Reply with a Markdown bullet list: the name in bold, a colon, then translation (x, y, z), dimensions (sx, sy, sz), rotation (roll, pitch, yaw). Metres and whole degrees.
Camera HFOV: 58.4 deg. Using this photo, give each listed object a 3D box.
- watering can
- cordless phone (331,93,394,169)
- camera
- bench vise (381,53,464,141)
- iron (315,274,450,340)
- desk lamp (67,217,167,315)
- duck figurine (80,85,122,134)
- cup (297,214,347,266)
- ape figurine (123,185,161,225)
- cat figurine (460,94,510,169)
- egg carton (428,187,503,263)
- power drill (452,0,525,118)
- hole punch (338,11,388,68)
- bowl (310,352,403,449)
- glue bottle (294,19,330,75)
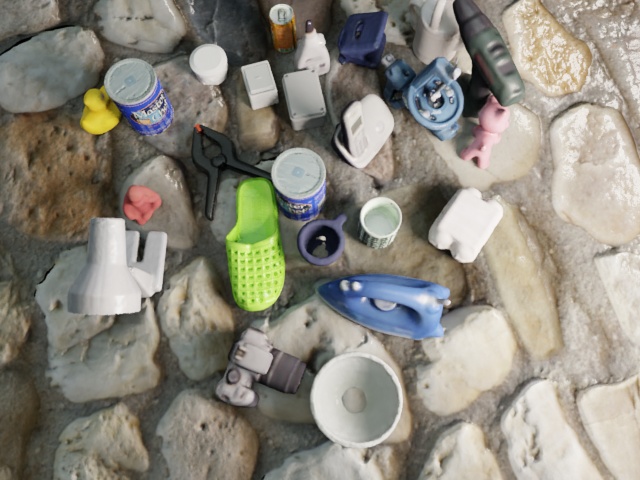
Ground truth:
- **watering can**: translation (0.265, -0.463, 1.207), dimensions (0.172, 0.194, 0.101), rotation (14, 74, 5)
- **cordless phone**: translation (0.088, -0.241, 1.147), dimensions (0.094, 0.185, 0.148), rotation (32, 76, 10)
- **camera**: translation (-0.104, 0.246, 1.049), dimensions (0.136, 0.101, 0.143), rotation (21, 75, 7)
- **bench vise**: translation (0.201, -0.306, 1.148), dimensions (0.207, 0.220, 0.121), rotation (27, 76, 8)
- **iron**: translation (0.115, 0.107, 1.067), dimensions (0.258, 0.141, 0.119), rotation (10, 74, 4)
- **desk lamp**: translation (-0.369, 0.052, 1.049), dimensions (0.118, 0.213, 0.203), rotation (1, 73, 1)
- **duck figurine**: translation (-0.473, -0.282, 1.215), dimensions (0.077, 0.086, 0.105), rotation (34, 77, 10)
- **cup**: translation (0.010, 0.004, 1.123), dimensions (0.091, 0.095, 0.118), rotation (38, 77, 11)
- **ape figurine**: translation (-0.364, -0.081, 1.152), dimensions (0.078, 0.092, 0.076), rotation (-14, 74, -3)
- **cat figurine**: translation (0.348, -0.227, 1.177), dimensions (0.067, 0.118, 0.128), rotation (23, 75, 7)
- **egg carton**: translation (0.290, -0.032, 1.145), dimensions (0.107, 0.069, 0.150), rotation (33, 76, 10)
- **power drill**: translation (0.321, -0.351, 1.166), dimensions (0.075, 0.208, 0.229), rotation (-29, 75, -8)
- **hole punch**: translation (0.092, -0.445, 1.257), dimensions (0.101, 0.091, 0.109), rotation (14, 74, 5)
- **bowl**: translation (0.065, 0.292, 1.048), dimensions (0.167, 0.075, 0.167), rotation (0, 73, 0)
- **glue bottle**: translation (-0.018, -0.404, 1.203), dimensions (0.078, 0.173, 0.037), rotation (-17, 74, -4)
